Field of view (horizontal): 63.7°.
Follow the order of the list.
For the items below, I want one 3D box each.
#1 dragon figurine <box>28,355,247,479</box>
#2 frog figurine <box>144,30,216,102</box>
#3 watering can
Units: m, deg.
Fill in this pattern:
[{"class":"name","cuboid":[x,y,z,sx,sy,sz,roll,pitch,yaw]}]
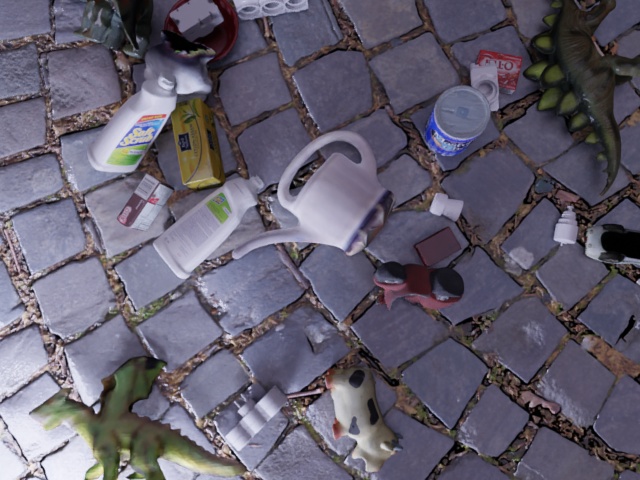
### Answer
[{"class":"dragon figurine","cuboid":[-0.351,0.352,1.010,0.410,0.120,0.246,-3,76,-6]},{"class":"frog figurine","cuboid":[-0.287,-0.321,1.043,0.137,0.126,0.156,10,128,-15]},{"class":"watering can","cuboid":[0.003,-0.052,1.023,0.225,0.103,0.348,37,87,6]}]
